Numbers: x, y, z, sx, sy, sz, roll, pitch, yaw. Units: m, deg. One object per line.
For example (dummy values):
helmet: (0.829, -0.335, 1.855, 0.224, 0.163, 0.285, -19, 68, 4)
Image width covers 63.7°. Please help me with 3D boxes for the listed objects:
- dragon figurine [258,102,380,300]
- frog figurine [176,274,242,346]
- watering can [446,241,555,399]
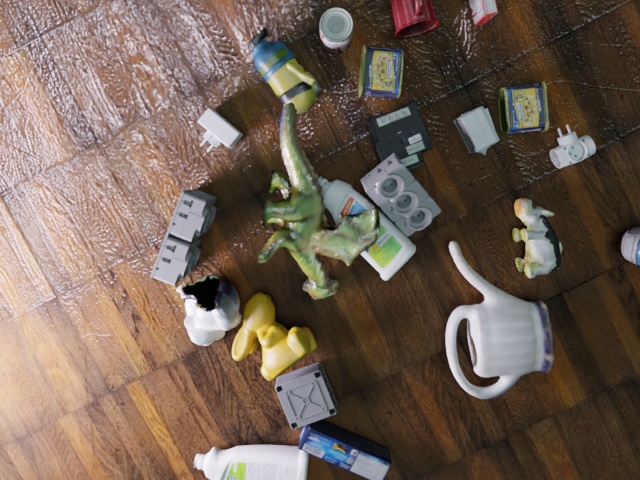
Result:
dragon figurine: (0.003, -0.053, 1.046, 0.243, 0.403, 0.124, 13, 23, 0)
frog figurine: (-0.230, 0.159, 1.105, 0.138, 0.155, 0.125, 11, 42, 19)
watering can: (0.376, 0.167, 1.087, 0.224, 0.346, 0.104, -5, 6, 0)
